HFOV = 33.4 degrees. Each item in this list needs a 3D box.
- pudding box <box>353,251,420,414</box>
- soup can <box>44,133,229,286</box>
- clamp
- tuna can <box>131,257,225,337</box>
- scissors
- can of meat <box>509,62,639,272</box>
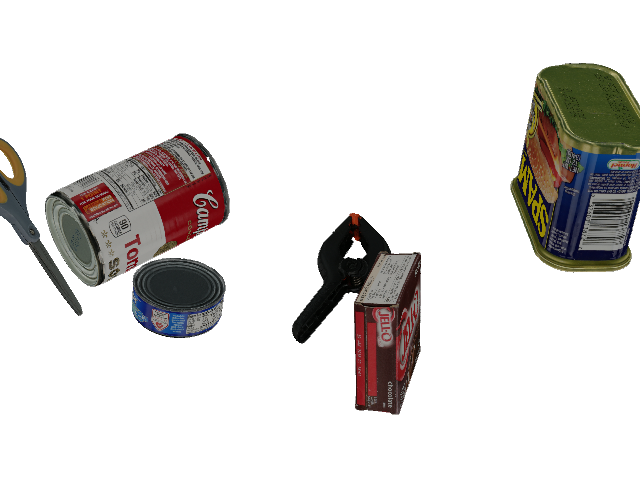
[{"bbox_3d":[0.053,0.068,0.828,0.039,0.090,0.113,3,21,11],"label":"pudding box"},{"bbox_3d":[-0.120,-0.021,0.704,0.102,0.068,0.069,-29,15,-30],"label":"soup can"},{"bbox_3d":[0.045,0.042,1.117,0.120,0.171,0.039,9,-39,8],"label":"clamp"},{"bbox_3d":[-0.133,0.053,0.995,0.086,0.034,0.086,7,31,-5],"label":"tuna can"},{"bbox_3d":[-0.291,-0.023,1.072,0.016,0.201,0.096,-25,28,25],"label":"scissors"},{"bbox_3d":[0.152,-0.045,0.624,0.057,0.084,0.102,0,36,-5],"label":"can of meat"}]
